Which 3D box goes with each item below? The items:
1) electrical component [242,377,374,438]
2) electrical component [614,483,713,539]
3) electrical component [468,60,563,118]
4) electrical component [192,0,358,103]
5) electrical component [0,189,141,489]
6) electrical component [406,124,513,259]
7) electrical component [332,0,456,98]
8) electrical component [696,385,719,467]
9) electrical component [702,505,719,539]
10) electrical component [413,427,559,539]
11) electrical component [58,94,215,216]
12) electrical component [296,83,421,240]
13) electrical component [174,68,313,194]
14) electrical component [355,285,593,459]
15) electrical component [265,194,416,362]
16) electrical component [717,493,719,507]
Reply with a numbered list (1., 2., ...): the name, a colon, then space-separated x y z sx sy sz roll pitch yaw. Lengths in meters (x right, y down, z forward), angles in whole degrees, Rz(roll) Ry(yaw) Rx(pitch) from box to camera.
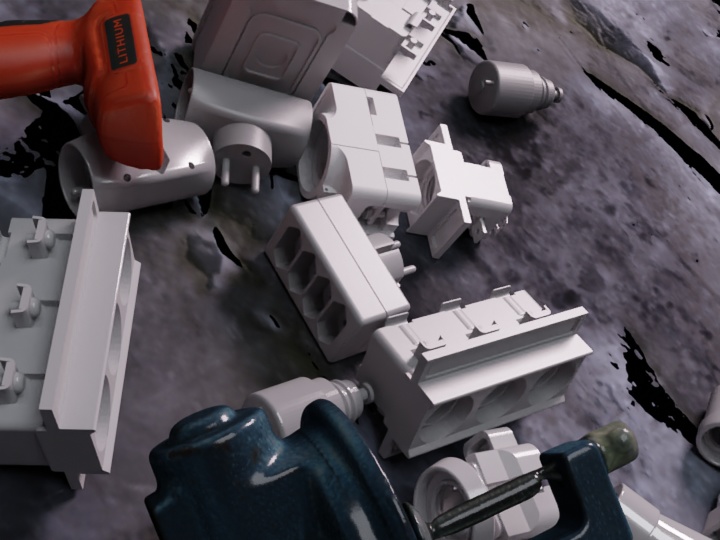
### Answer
1. electrical component: -0.026 0.076 0.570 0.078 0.040 0.040 -15 66 -37
2. electrical component: 0.165 0.154 0.620 0.065 0.044 0.044 37 47 6
3. electrical component: 0.118 -0.134 0.805 0.078 0.040 0.040 0 57 -29
4. electrical component: -0.055 -0.153 0.674 0.078 0.113 0.057 13 55 -21
5. electrical component: -0.147 0.032 0.518 0.063 0.078 0.121 1 54 -2
6. electrical component: 0.063 -0.050 0.713 0.064 0.042 0.081 9 54 -28
7. electrical component: 0.024 -0.189 0.778 0.079 0.063 0.121 33 47 -4
8. electrical component: 0.244 0.101 0.705 0.040 0.040 0.046 36 41 -1
9. electrical component: 0.233 0.182 0.626 0.078 0.058 0.057 39 43 2
10. electrical component: 0.066 0.126 0.574 0.057 0.058 0.078 -3 60 -34
11. electrical component: -0.135 -0.071 0.616 0.077 0.043 0.079 -16 66 -37
12. electrical component: -0.004 -0.068 0.682 0.056 0.050 0.089 6 55 -26
13. electrical component: -0.072 -0.080 0.657 0.077 0.043 0.079 13 52 -21
14. electrical component: 0.064 0.054 0.616 0.121 0.078 0.063 -13 48 -35
15. electrical component: 0.000 0.000 0.636 0.076 0.047 0.083 -17 66 -37
16. electrical component: 0.255 0.158 0.671 0.061 0.035 0.035 46 48 4
